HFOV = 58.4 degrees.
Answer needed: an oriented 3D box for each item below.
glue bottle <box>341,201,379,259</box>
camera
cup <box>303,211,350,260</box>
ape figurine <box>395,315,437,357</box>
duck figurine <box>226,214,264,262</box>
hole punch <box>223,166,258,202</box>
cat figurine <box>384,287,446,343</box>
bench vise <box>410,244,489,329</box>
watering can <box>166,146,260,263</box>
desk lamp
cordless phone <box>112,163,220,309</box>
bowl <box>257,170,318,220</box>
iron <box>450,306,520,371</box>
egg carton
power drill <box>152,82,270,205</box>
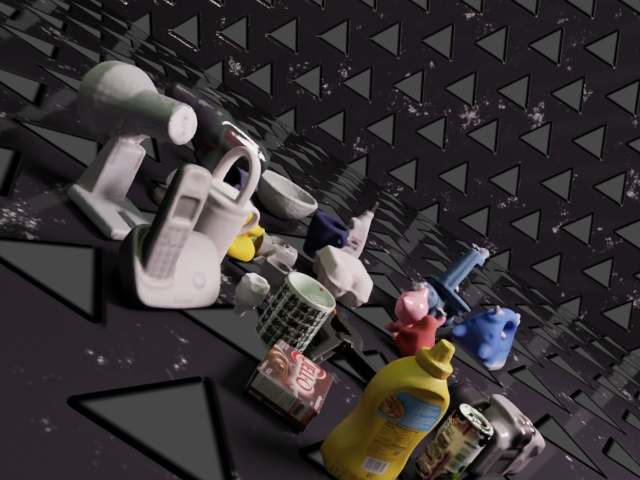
[{"bbox_3d":[0.084,-0.018,1.323,0.078,0.173,0.037,22,18,-36],"label":"glue bottle"},{"bbox_3d":[0.263,0.282,0.891,0.144,0.100,0.136,20,20,-41],"label":"camera"},{"bbox_3d":[0.012,0.004,1.255,0.092,0.095,0.117,21,19,-40],"label":"cup"},{"bbox_3d":[0.188,0.181,1.072,0.078,0.092,0.076,32,15,-6],"label":"ape figurine"},{"bbox_3d":[-0.149,-0.022,1.021,0.105,0.086,0.077,31,15,-7],"label":"duck figurine"},{"bbox_3d":[-0.196,-0.154,1.332,0.101,0.091,0.108,18,21,-46],"label":"hole punch"},{"bbox_3d":[0.189,0.151,1.121,0.128,0.117,0.067,27,16,-22],"label":"cat figurine"},{"bbox_3d":[0.286,0.107,1.261,0.121,0.219,0.208,39,16,19],"label":"bench vise"},{"bbox_3d":[-0.162,-0.061,0.904,0.100,0.194,0.173,39,16,20],"label":"watering can"},{"bbox_3d":[-0.282,-0.137,0.856,0.202,0.213,0.118,40,16,24],"label":"desk lamp"},{"bbox_3d":[-0.166,-0.003,0.732,0.094,0.185,0.148,41,17,28],"label":"cordless phone"},{"bbox_3d":[-0.093,-0.099,1.402,0.168,0.074,0.167,31,15,-9],"label":"bowl"},{"bbox_3d":[0.412,0.215,1.337,0.118,0.141,0.259,43,18,33],"label":"iron"},{"bbox_3d":[0.043,0.074,1.153,0.107,0.069,0.150,27,16,-24],"label":"egg carton"},{"bbox_3d":[-0.214,-0.146,1.037,0.230,0.208,0.075,23,18,-35],"label":"power drill"}]
